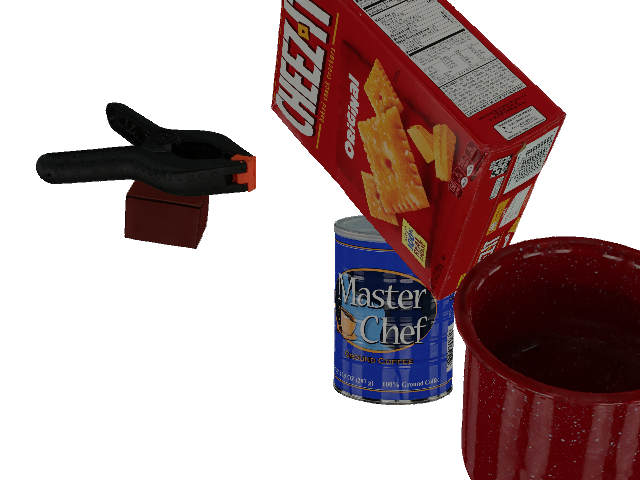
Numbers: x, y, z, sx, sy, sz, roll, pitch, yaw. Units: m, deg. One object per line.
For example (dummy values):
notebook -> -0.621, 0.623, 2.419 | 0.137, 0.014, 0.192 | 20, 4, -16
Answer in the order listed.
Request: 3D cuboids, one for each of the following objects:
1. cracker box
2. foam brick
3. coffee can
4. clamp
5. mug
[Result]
cracker box -> 0.053, -0.088, 0.738 | 0.072, 0.214, 0.164 | -28, -27, -25
foam brick -> -0.156, -0.031, 1.091 | 0.078, 0.051, 0.053 | 9, 31, 3
coffee can -> 0.062, 0.054, 0.894 | 0.103, 0.140, 0.103 | 0, 11, 0
clamp -> -0.137, -0.064, 0.851 | 0.172, 0.039, 0.120 | 15, 42, 26
mug -> 0.108, 0.059, 0.409 | 0.117, 0.081, 0.093 | 7, 38, 13
